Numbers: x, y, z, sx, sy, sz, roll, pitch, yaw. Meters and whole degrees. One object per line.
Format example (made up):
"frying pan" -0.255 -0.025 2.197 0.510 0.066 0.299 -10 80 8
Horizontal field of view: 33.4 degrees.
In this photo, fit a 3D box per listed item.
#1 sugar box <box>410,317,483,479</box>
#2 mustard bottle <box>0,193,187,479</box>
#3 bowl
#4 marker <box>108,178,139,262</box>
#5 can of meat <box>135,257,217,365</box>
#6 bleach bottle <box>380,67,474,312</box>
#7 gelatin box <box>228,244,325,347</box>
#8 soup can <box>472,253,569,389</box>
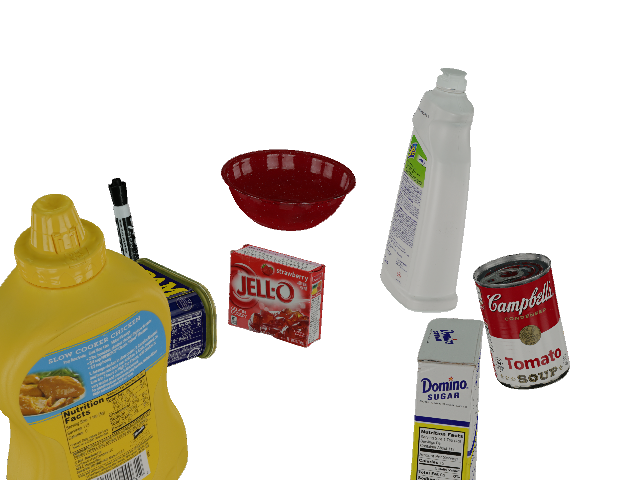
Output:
"sugar box" 0.087 0.151 0.751 0.048 0.176 0.093 2 14 11
"mustard bottle" -0.119 0.061 0.531 0.096 0.192 0.058 -25 42 -30
"bowl" -0.040 -0.055 1.281 0.162 0.055 0.162 4 26 -2
"marker" -0.212 -0.010 1.163 0.020 0.121 0.020 -6 22 2
"can of meat" -0.137 0.057 0.752 0.083 0.057 0.102 -16 26 -40
"bleach bottle" 0.123 -0.056 1.141 0.068 0.251 0.103 0 23 -22
"gelatin box" -0.041 0.050 0.969 0.089 0.073 0.030 14 21 28
"soup can" 0.177 0.071 0.939 0.068 0.102 0.068 -13 17 4
